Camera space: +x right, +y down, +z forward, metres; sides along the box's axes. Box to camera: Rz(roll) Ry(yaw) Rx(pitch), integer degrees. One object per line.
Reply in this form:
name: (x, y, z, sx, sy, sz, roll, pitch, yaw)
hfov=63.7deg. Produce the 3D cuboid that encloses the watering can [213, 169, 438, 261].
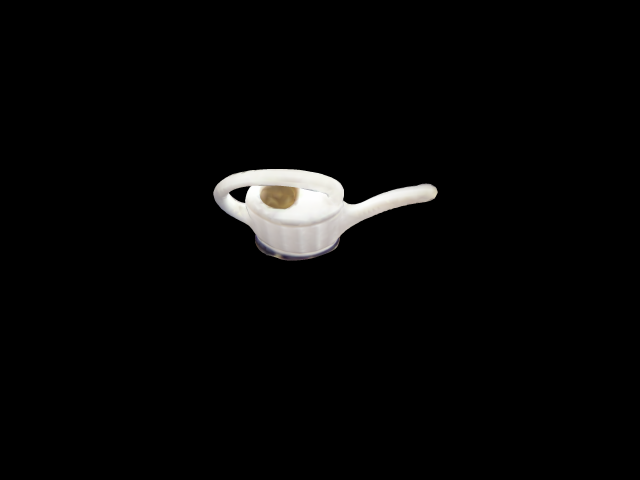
watering can: (0.003, -0.043, 0.850, 0.348, 0.106, 0.220, 5, -26, 2)
